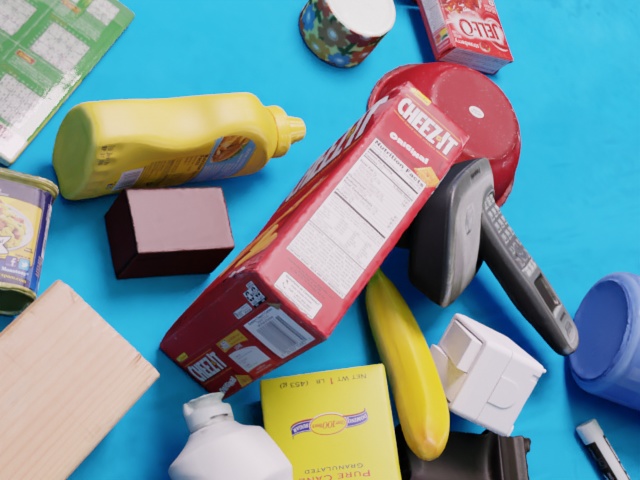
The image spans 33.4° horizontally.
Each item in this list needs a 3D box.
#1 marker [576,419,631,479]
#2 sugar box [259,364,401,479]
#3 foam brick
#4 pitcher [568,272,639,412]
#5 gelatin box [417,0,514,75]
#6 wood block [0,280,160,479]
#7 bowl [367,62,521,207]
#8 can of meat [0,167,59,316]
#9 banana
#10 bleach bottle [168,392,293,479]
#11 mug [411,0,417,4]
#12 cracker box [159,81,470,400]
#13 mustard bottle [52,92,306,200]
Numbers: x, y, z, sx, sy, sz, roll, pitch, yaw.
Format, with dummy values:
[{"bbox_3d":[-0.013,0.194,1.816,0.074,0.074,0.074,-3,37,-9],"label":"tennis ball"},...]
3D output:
[{"bbox_3d":[0.255,0.208,0.900,0.020,0.020,0.121,-24,80,-35],"label":"marker"},{"bbox_3d":[0.012,0.180,0.738,0.093,0.048,0.176,-9,62,0],"label":"sugar box"},{"bbox_3d":[-0.110,-0.006,0.781,0.078,0.053,0.051,-2,68,-30],"label":"foam brick"},{"bbox_3d":[0.347,0.111,0.918,0.242,0.149,0.145,17,50,-15],"label":"pitcher"},{"bbox_3d":[0.139,-0.201,1.015,0.089,0.030,0.073,4,64,-41],"label":"gelatin box"},{"bbox_3d":[-0.205,0.132,0.640,0.091,0.090,0.205,45,54,-4],"label":"wood block"},{"bbox_3d":[0.124,-0.101,0.954,0.161,0.055,0.162,12,62,-24],"label":"bowl"},{"bbox_3d":[-0.232,-0.003,0.710,0.102,0.058,0.084,14,63,-22],"label":"can of meat"},{"bbox_3d":[0.063,0.096,0.803,0.069,0.037,0.198,43,19,-41],"label":"banana"},{"bbox_3d":[-0.044,0.220,0.660,0.102,0.068,0.251,-15,73,-15],"label":"bleach bottle"},{"bbox_3d":[0.108,-0.287,1.005,0.117,0.093,0.081,31,38,-61],"label":"mug"},{"bbox_3d":[-0.005,0.001,0.766,0.072,0.164,0.213,43,54,-7],"label":"cracker box"},{"bbox_3d":[-0.095,-0.074,0.794,0.191,0.096,0.058,-9,71,-32],"label":"mustard bottle"}]
